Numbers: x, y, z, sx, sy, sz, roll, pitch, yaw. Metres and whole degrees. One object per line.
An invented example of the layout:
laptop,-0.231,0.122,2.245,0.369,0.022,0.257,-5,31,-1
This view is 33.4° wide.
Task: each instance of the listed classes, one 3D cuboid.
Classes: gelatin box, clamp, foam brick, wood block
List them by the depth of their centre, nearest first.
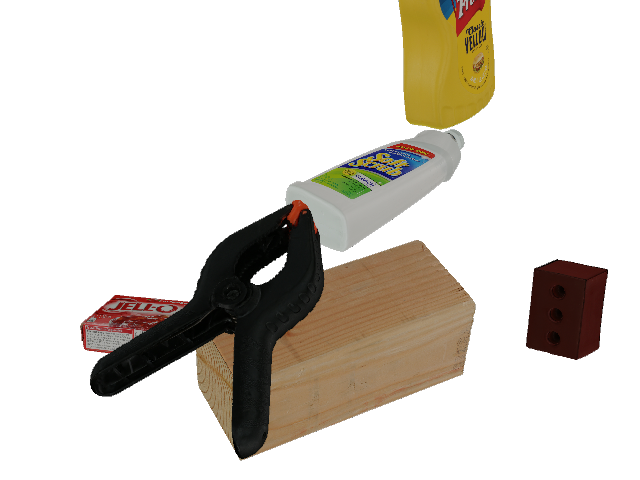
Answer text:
clamp,-0.043,0.050,0.636,0.120,0.171,0.039,29,-24,28
wood block,0.011,0.084,0.865,0.205,0.090,0.091,-17,45,-21
gelatin box,-0.160,0.076,0.961,0.089,0.030,0.073,5,18,13
foam brick,0.224,0.062,0.971,0.053,0.078,0.051,12,17,35

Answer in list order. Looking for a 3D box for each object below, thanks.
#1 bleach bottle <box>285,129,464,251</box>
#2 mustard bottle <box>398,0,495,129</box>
bleach bottle,0.080,-0.077,1.291,0.103,0.068,0.250,28,45,34
mustard bottle,0.095,-0.188,0.808,0.058,0.191,0.096,16,38,34
